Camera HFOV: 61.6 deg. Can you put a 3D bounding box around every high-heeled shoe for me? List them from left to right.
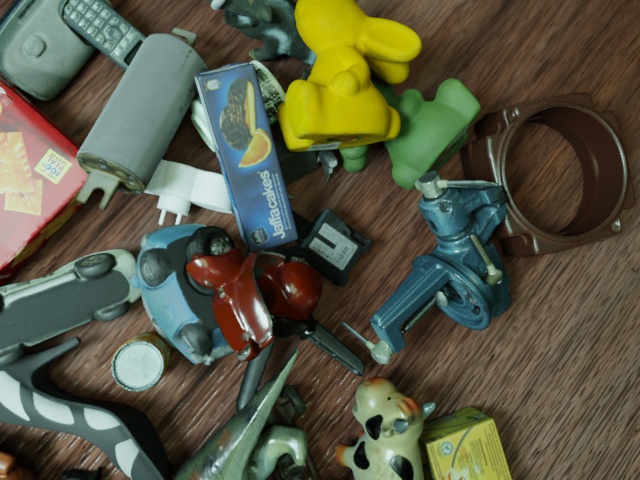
[{"bbox_3d":[-0.279,0.223,0.597,0.145,0.086,0.248,-34,89,-8],"label":"high-heeled shoe"}]

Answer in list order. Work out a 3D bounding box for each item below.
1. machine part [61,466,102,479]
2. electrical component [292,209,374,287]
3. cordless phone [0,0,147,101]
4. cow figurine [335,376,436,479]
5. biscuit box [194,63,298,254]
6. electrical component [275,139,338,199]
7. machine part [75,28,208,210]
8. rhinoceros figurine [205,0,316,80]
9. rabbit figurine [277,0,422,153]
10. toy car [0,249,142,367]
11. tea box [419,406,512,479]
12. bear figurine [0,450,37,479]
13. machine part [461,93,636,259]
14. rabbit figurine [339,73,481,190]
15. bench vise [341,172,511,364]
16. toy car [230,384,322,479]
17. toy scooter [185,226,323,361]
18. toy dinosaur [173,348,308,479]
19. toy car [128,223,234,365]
[{"bbox_3d":[-0.237,0.314,0.620,0.139,0.039,0.084,17,79,-8],"label":"machine part"},{"bbox_3d":[-0.001,-0.002,0.678,0.119,0.048,0.075,39,80,-8],"label":"electrical component"},{"bbox_3d":[-0.268,-0.208,0.630,0.184,0.089,0.146,38,80,-26],"label":"cordless phone"},{"bbox_3d":[0.085,0.258,0.632,0.085,0.127,0.195,-10,83,-44],"label":"cow figurine"},{"bbox_3d":[-0.080,-0.089,0.598,0.063,0.059,0.202,-18,114,-10],"label":"biscuit box"},{"bbox_3d":[-0.024,-0.094,0.671,0.102,0.078,0.045,-28,68,-17],"label":"electrical component"},{"bbox_3d":[-0.192,-0.139,0.590,0.079,0.079,0.243,24,67,-9],"label":"machine part"},{"bbox_3d":[-0.052,-0.262,0.651,0.190,0.112,0.073,25,85,-17],"label":"rhinoceros figurine"},{"bbox_3d":[0.026,-0.191,0.582,0.162,0.122,0.173,-10,85,-1],"label":"rabbit figurine"},{"bbox_3d":[-0.297,0.072,0.592,0.202,0.056,0.073,-23,117,-23],"label":"toy car"},{"bbox_3d":[0.189,0.313,0.685,0.098,0.068,0.169,-15,89,-11],"label":"tea box"},{"bbox_3d":[-0.399,0.238,0.549,0.195,0.132,0.120,43,108,-12],"label":"bear figurine"},{"bbox_3d":[0.307,-0.086,0.722,0.201,0.087,0.201,-12,90,-10],"label":"machine part"},{"bbox_3d":[0.088,-0.150,0.687,0.170,0.121,0.159,43,87,13],"label":"rabbit figurine"},{"bbox_3d":[0.140,0.044,0.645,0.240,0.129,0.223,-42,129,-16],"label":"bench vise"},{"bbox_3d":[-0.034,0.276,0.654,0.089,0.053,0.202,-24,90,-14],"label":"toy car"},{"bbox_3d":[-0.057,0.065,0.560,0.183,0.075,0.135,20,43,-47],"label":"toy scooter"},{"bbox_3d":[-0.108,0.318,0.579,0.192,0.131,0.404,0,86,-2],"label":"toy dinosaur"},{"bbox_3d":[-0.150,0.068,0.615,0.109,0.103,0.161,-17,77,-46],"label":"toy car"}]
